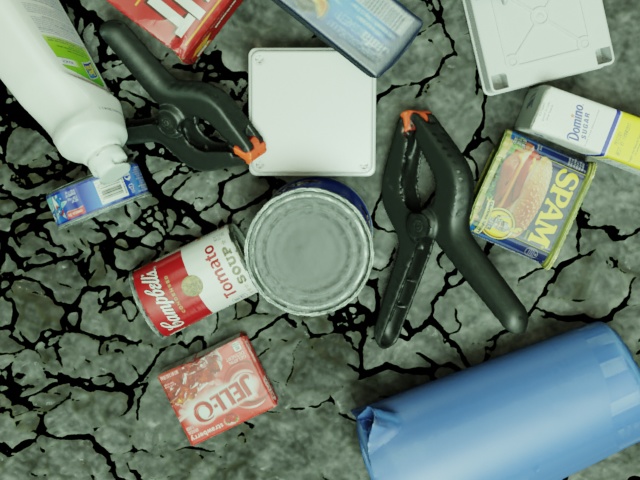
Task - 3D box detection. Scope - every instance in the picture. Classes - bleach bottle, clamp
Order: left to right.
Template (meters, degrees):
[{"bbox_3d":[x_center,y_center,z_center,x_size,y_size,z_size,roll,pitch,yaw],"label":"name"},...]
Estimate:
[{"bbox_3d":[-0.234,-0.153,0.875,0.068,0.102,0.251,-40,74,22],"label":"bleach bottle"},{"bbox_3d":[-0.124,-0.116,0.902,0.172,0.039,0.120,17,131,19],"label":"clamp"},{"bbox_3d":[0.104,-0.009,0.912,0.165,0.036,0.210,-3,90,46],"label":"clamp"}]

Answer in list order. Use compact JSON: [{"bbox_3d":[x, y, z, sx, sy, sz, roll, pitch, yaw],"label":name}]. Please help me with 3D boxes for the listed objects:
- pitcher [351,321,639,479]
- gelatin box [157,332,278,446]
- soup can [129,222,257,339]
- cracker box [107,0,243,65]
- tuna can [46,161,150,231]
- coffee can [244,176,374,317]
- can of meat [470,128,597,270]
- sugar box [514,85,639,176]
[{"bbox_3d":[0.161,0.171,0.930,0.243,0.149,0.145,-23,80,2],"label":"pitcher"},{"bbox_3d":[-0.093,0.135,0.976,0.089,0.030,0.073,-25,96,6],"label":"gelatin box"},{"bbox_3d":[-0.108,0.036,0.946,0.102,0.068,0.068,-26,95,4],"label":"soup can"},{"bbox_3d":[-0.147,-0.280,0.906,0.213,0.072,0.164,38,97,-3],"label":"cracker box"},{"bbox_3d":[-0.194,-0.039,0.931,0.086,0.086,0.034,-21,95,5],"label":"tuna can"},{"bbox_3d":[-0.006,0.001,0.900,0.103,0.140,0.103,0,97,2],"label":"coffee can"},{"bbox_3d":[0.180,-0.037,0.930,0.084,0.057,0.102,24,98,2],"label":"can of meat"},{"bbox_3d":[0.259,-0.083,0.902,0.176,0.093,0.048,22,96,-1],"label":"sugar box"}]
